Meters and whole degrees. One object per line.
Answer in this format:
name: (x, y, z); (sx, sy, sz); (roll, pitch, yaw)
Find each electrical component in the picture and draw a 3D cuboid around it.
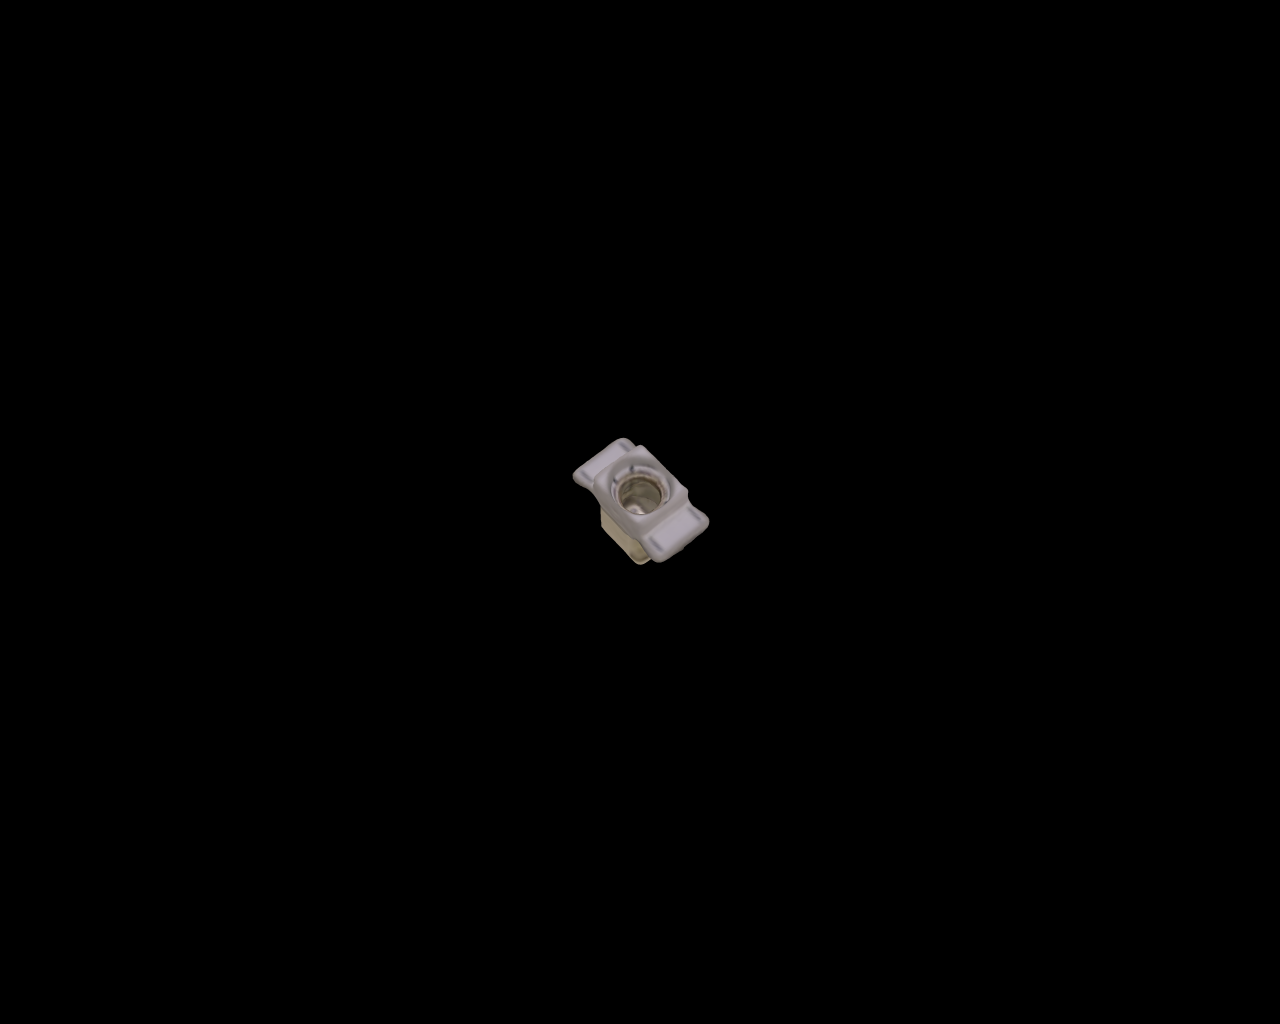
electrical component: (0.001, -0.003, 0.650); (0.042, 0.081, 0.063); (-36, -24, -18)
